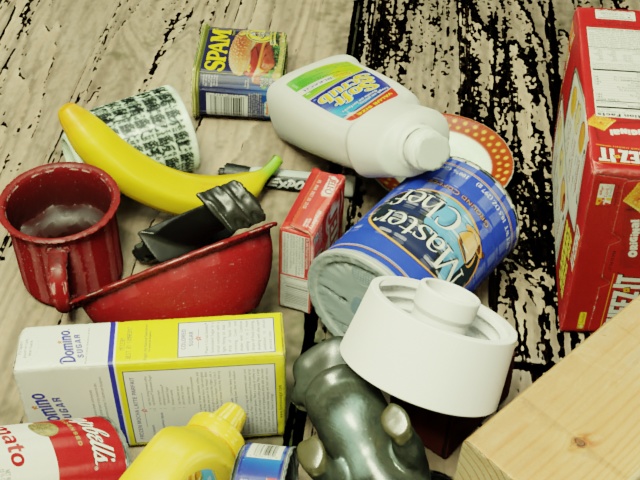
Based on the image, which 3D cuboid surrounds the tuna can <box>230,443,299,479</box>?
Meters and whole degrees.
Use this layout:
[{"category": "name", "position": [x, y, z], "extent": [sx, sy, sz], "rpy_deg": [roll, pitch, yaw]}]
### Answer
[{"category": "tuna can", "position": [-0.036, 0.169, 0.660], "extent": [0.034, 0.086, 0.086], "rpy_deg": [5, 44, 6]}]

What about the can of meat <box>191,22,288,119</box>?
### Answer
[{"category": "can of meat", "position": [-0.075, -0.161, 1.024], "extent": [0.084, 0.057, 0.102], "rpy_deg": [4, 44, 0]}]

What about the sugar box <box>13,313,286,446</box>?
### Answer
[{"category": "sugar box", "position": [-0.111, 0.097, 0.729], "extent": [0.176, 0.093, 0.048], "rpy_deg": [-1, 43, -2]}]

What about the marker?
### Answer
[{"category": "marker", "position": [-0.030, -0.053, 0.939], "extent": [0.121, 0.020, 0.020], "rpy_deg": [7, 44, 6]}]

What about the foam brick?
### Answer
[{"category": "foam brick", "position": [0.093, 0.103, 0.753], "extent": [0.051, 0.053, 0.078], "rpy_deg": [33, 52, 29]}]

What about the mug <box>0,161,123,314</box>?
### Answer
[{"category": "mug", "position": [-0.197, 0.007, 0.830], "extent": [0.093, 0.081, 0.117], "rpy_deg": [-6, 44, -7]}]

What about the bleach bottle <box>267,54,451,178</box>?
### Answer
[{"category": "bleach bottle", "position": [0.042, -0.099, 0.881], "extent": [0.102, 0.068, 0.251], "rpy_deg": [-23, 23, -16]}]

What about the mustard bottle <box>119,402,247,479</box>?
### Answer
[{"category": "mustard bottle", "position": [-0.101, 0.172, 0.649], "extent": [0.058, 0.096, 0.191], "rpy_deg": [20, 48, 21]}]

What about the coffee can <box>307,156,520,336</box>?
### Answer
[{"category": "coffee can", "position": [0.072, 0.014, 0.810], "extent": [0.103, 0.103, 0.140], "rpy_deg": [28, 50, 26]}]

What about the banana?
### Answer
[{"category": "banana", "position": [-0.127, -0.057, 0.883], "extent": [0.197, 0.069, 0.037], "rpy_deg": [12, -7, -30]}]

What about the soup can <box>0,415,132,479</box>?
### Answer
[{"category": "soup can", "position": [-0.179, 0.148, 0.665], "extent": [0.102, 0.069, 0.069], "rpy_deg": [2, 34, -43]}]

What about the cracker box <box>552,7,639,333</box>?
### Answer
[{"category": "cracker box", "position": [0.228, -0.057, 0.841], "extent": [0.072, 0.164, 0.213], "rpy_deg": [4, 44, 6]}]

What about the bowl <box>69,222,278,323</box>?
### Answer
[{"category": "bowl", "position": [-0.097, 0.040, 0.780], "extent": [0.161, 0.162, 0.055], "rpy_deg": [-22, 91, -22]}]

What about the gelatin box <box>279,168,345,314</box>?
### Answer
[{"category": "gelatin box", "position": [-0.005, 0.001, 0.832], "extent": [0.030, 0.089, 0.073], "rpy_deg": [16, 46, 13]}]

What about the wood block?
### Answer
[{"category": "wood block", "position": [0.190, 0.126, 0.704], "extent": [0.205, 0.090, 0.091], "rpy_deg": [-32, 53, -29]}]
